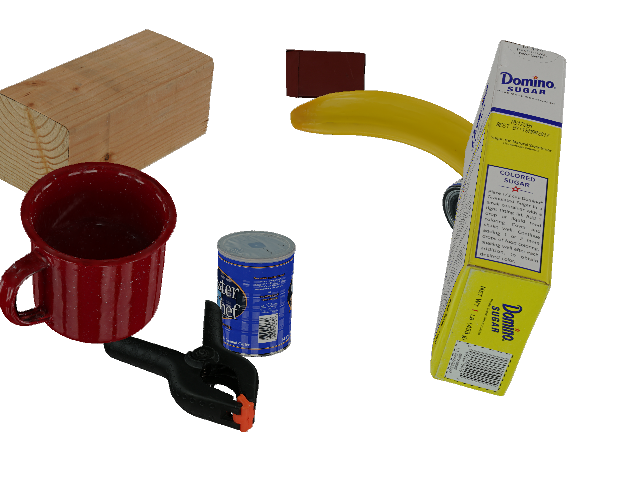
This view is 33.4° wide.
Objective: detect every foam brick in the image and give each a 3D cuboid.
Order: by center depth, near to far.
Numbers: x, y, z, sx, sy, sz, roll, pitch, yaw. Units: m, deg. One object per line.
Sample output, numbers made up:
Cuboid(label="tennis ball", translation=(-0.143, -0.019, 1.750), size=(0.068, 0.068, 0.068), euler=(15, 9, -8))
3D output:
Cuboid(label="foam brick", translation=(0.005, -0.181, 1.165), size=(0.078, 0.051, 0.053), euler=(0, 11, -16))

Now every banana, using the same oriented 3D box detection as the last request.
Cuboid(label="banana", translation=(0.076, -0.078, 0.848), size=(0.198, 0.069, 0.037), euler=(28, 0, -1))

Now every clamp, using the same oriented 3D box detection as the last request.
Cuboid(label="clamp", translation=(-0.103, 0.110, 0.973), size=(0.120, 0.039, 0.172), euler=(-30, 47, -34))

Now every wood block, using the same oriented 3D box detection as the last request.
Cuboid(label="wood block", translation=(-0.201, -0.120, 1.018), size=(0.090, 0.091, 0.205), euler=(26, 37, 21))

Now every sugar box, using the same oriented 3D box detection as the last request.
Cuboid(label="sugar box", translation=(0.097, -0.016, 0.567), size=(0.048, 0.176, 0.093), euler=(15, -42, 4))

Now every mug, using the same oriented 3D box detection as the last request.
Cuboid(label="mug", translation=(-0.148, 0.016, 0.666), size=(0.093, 0.082, 0.117), euler=(36, 48, 23))

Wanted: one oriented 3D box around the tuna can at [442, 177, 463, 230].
Cuboid(label="tuna can", translation=(0.180, -0.033, 1.221), size=(0.033, 0.086, 0.086), euler=(-34, 17, -27))

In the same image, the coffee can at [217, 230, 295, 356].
Cuboid(label="coffee can", translation=(-0.087, 0.070, 1.420), size=(0.103, 0.140, 0.103), euler=(3, 21, -1))
